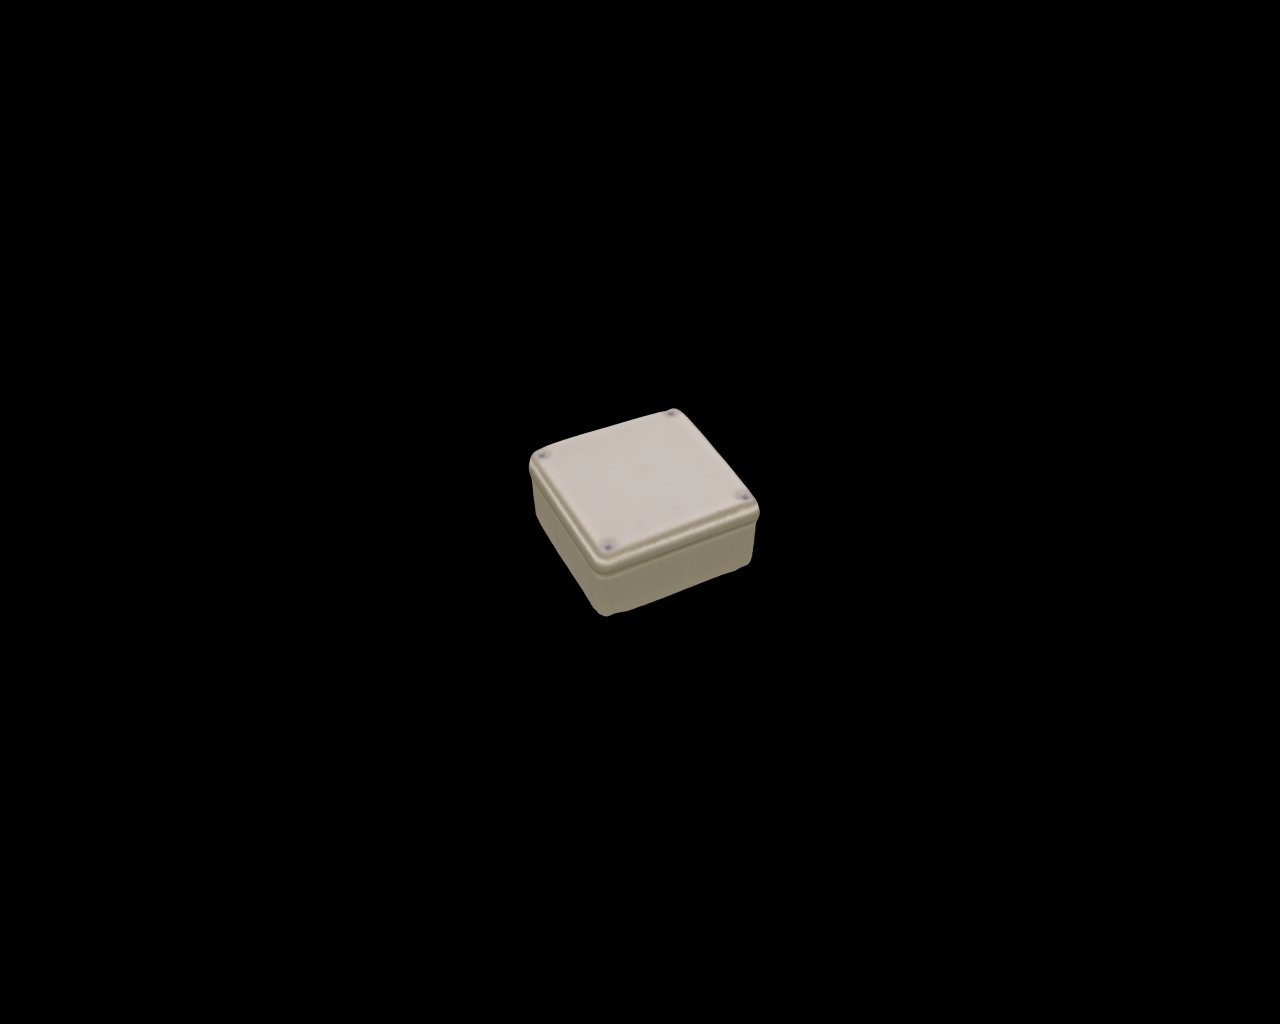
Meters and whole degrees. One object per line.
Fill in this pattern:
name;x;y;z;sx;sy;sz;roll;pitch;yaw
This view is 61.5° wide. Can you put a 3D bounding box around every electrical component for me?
electrical component;0.001;-0.003;0.650;0.109;0.056;0.109;-19;46;-19
